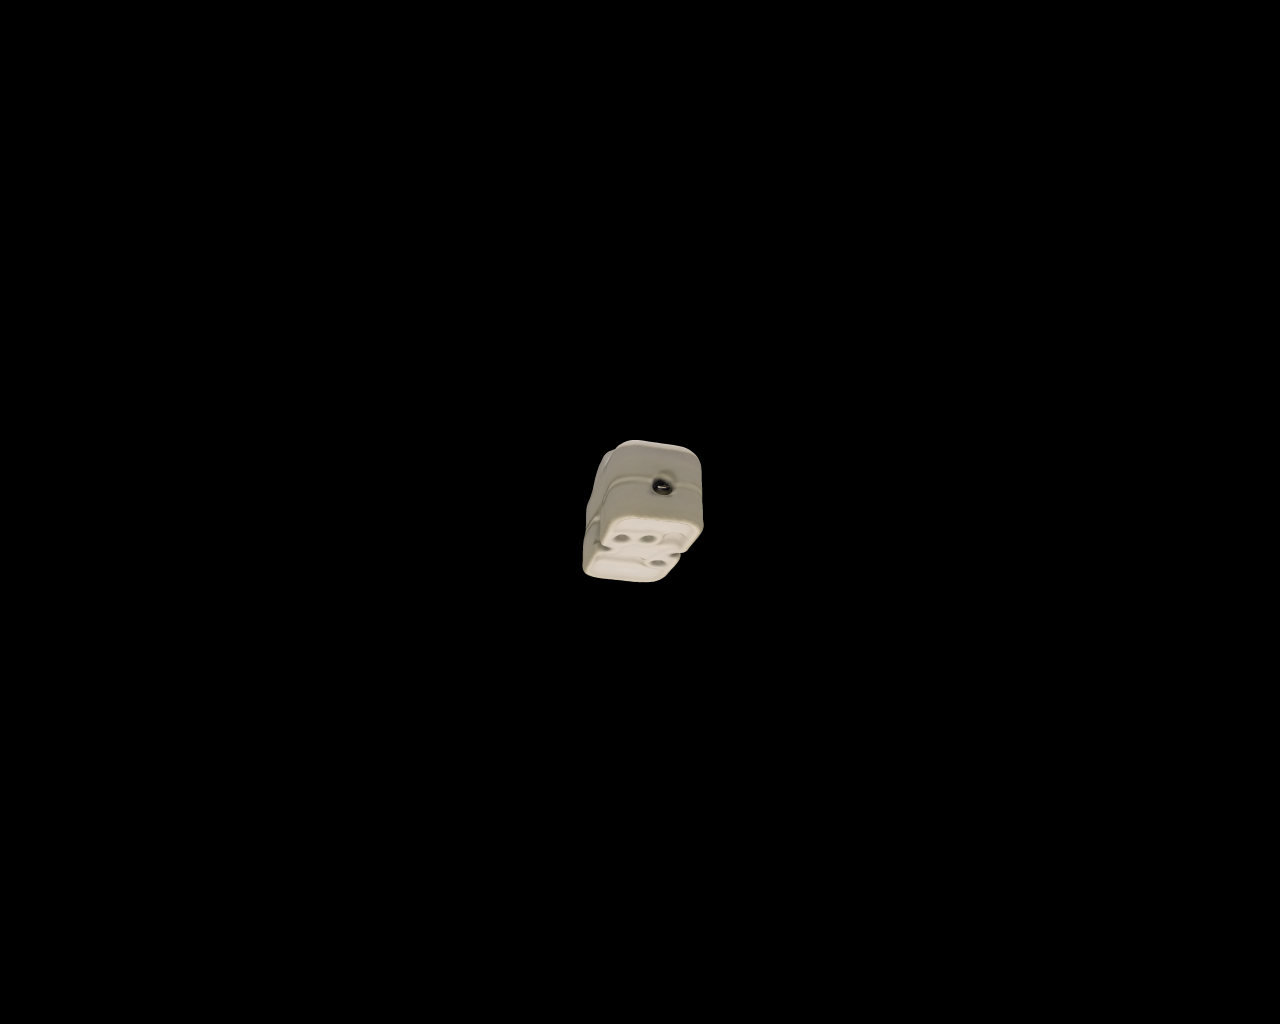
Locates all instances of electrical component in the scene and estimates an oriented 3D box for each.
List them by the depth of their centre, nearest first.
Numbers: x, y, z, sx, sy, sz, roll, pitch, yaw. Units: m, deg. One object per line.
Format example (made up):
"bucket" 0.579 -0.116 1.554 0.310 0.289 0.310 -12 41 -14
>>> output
"electrical component" 0.001 -0.003 0.650 0.054 0.059 0.095 7 -27 -14
